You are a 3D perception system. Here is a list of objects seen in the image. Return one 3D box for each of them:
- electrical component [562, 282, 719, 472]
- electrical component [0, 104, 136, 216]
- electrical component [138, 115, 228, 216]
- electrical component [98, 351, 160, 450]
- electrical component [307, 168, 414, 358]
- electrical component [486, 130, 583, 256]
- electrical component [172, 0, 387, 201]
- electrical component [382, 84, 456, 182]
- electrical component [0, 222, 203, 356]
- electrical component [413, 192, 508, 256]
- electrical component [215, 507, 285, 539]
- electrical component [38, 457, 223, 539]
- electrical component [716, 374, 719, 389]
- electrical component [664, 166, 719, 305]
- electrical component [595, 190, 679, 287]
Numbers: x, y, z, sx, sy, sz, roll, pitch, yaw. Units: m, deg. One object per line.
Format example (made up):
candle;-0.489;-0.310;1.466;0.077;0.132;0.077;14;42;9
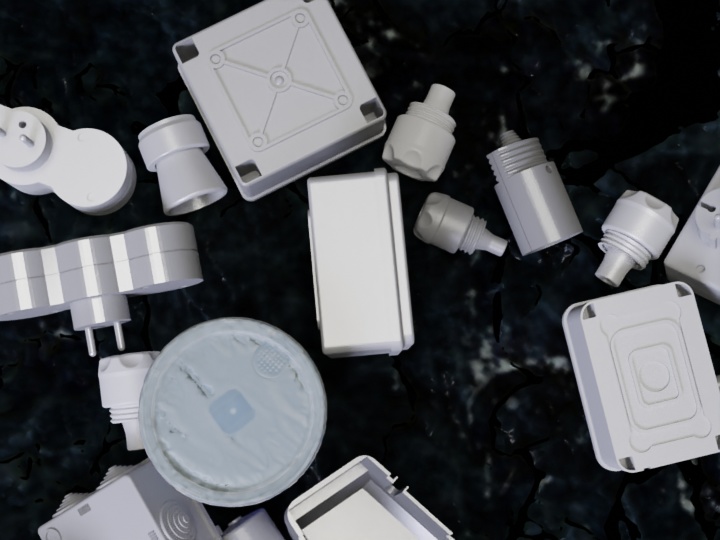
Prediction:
electrical component;0.184;0.069;0.702;0.078;0.057;0.113;-13;84;-3
electrical component;-0.218;-0.081;0.698;0.138;0.073;0.052;20;84;1
electrical component;-0.118;-0.069;0.714;0.045;0.045;0.055;-22;84;-4
electrical component;-0.146;0.085;0.698;0.043;0.043;0.062;-8;86;-2
electrical component;0.000;0.000;0.679;0.056;0.108;0.108;-5;84;0
electrical component;0.114;-0.055;0.720;0.043;0.043;0.081;-21;85;-4
electrical component;-0.053;-0.119;0.716;0.109;0.056;0.108;-27;85;-4
electrical component;0.044;-0.094;0.723;0.043;0.043;0.062;24;83;1
electrical component;-0.171;0.018;0.699;0.138;0.052;0.073;-11;84;-3
electrical component;0.069;-0.026;0.721;0.061;0.035;0.035;24;84;-1
electrical component;-0.061;0.190;0.690;0.040;0.040;0.078;-34;86;-5
electrical component;-0.140;0.173;0.668;0.100;0.048;0.099;-33;85;23
electrical component;0.262;0.067;0.716;0.061;0.035;0.035;-22;85;0
electrical component;0.238;-0.030;0.699;0.047;0.076;0.083;29;83;25
electrical component;0.181;-0.019;0.718;0.043;0.043;0.062;32;85;2
